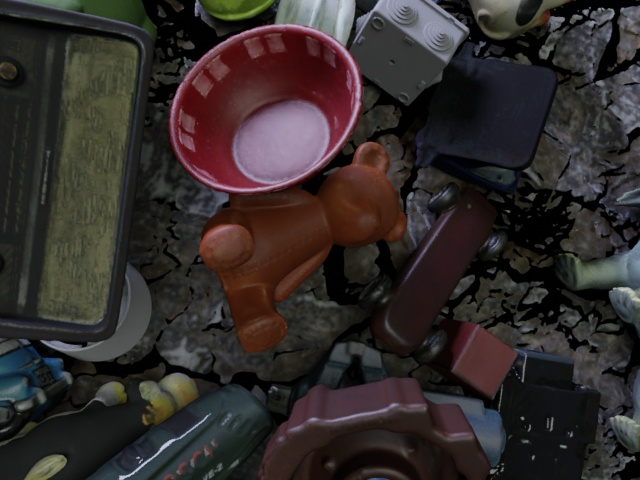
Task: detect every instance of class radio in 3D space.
[{"bbox_3d":[-0.204,-0.047,0.387,0.131,0.073,0.229,7,94,-28],"label":"radio"}]

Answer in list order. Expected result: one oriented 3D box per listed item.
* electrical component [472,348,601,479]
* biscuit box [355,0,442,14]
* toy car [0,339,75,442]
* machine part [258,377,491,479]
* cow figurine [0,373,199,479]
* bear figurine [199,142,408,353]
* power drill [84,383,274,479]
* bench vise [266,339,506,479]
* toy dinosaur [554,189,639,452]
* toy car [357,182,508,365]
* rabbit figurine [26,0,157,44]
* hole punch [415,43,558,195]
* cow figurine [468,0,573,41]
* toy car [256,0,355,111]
[{"bbox_3d":[0.215,0.180,0.547,0.115,0.058,0.134,9,85,-12],"label":"electrical component"},{"bbox_3d":[0.033,-0.291,0.541,0.202,0.059,0.063,36,82,-7],"label":"biscuit box"},{"bbox_3d":[-0.288,0.108,0.421,0.162,0.109,0.103,-14,92,3],"label":"toy car"},{"bbox_3d":[0.042,0.187,0.397,0.179,0.056,0.179,1,101,3],"label":"machine part"},{"bbox_3d":[-0.183,0.161,0.453,0.167,0.098,0.068,-23,87,-17],"label":"cow figurine"},{"bbox_3d":[-0.002,-0.003,0.486,0.196,0.132,0.120,-19,114,-7],"label":"bear figurine"},{"bbox_3d":[-0.108,0.245,0.423,0.232,0.086,0.207,-43,110,-28],"label":"power drill"},{"bbox_3d":[0.048,0.217,0.484,0.224,0.129,0.240,11,80,-7],"label":"bench vise"},{"bbox_3d":[0.383,0.093,0.559,0.192,0.131,0.404,-19,96,-11],"label":"toy dinosaur"},{"bbox_3d":[0.113,0.027,0.529,0.089,0.053,0.202,41,61,-4],"label":"toy car"},{"bbox_3d":[-0.234,-0.156,0.457,0.159,0.121,0.170,45,64,-26],"label":"rabbit figurine"},{"bbox_3d":[0.170,-0.117,0.552,0.116,0.092,0.142,19,85,21],"label":"hole punch"},{"bbox_3d":[0.162,-0.298,0.557,0.127,0.085,0.195,-31,93,-17],"label":"cow figurine"},{"bbox_3d":[-0.018,-0.168,0.525,0.073,0.056,0.201,15,84,-9],"label":"toy car"}]
